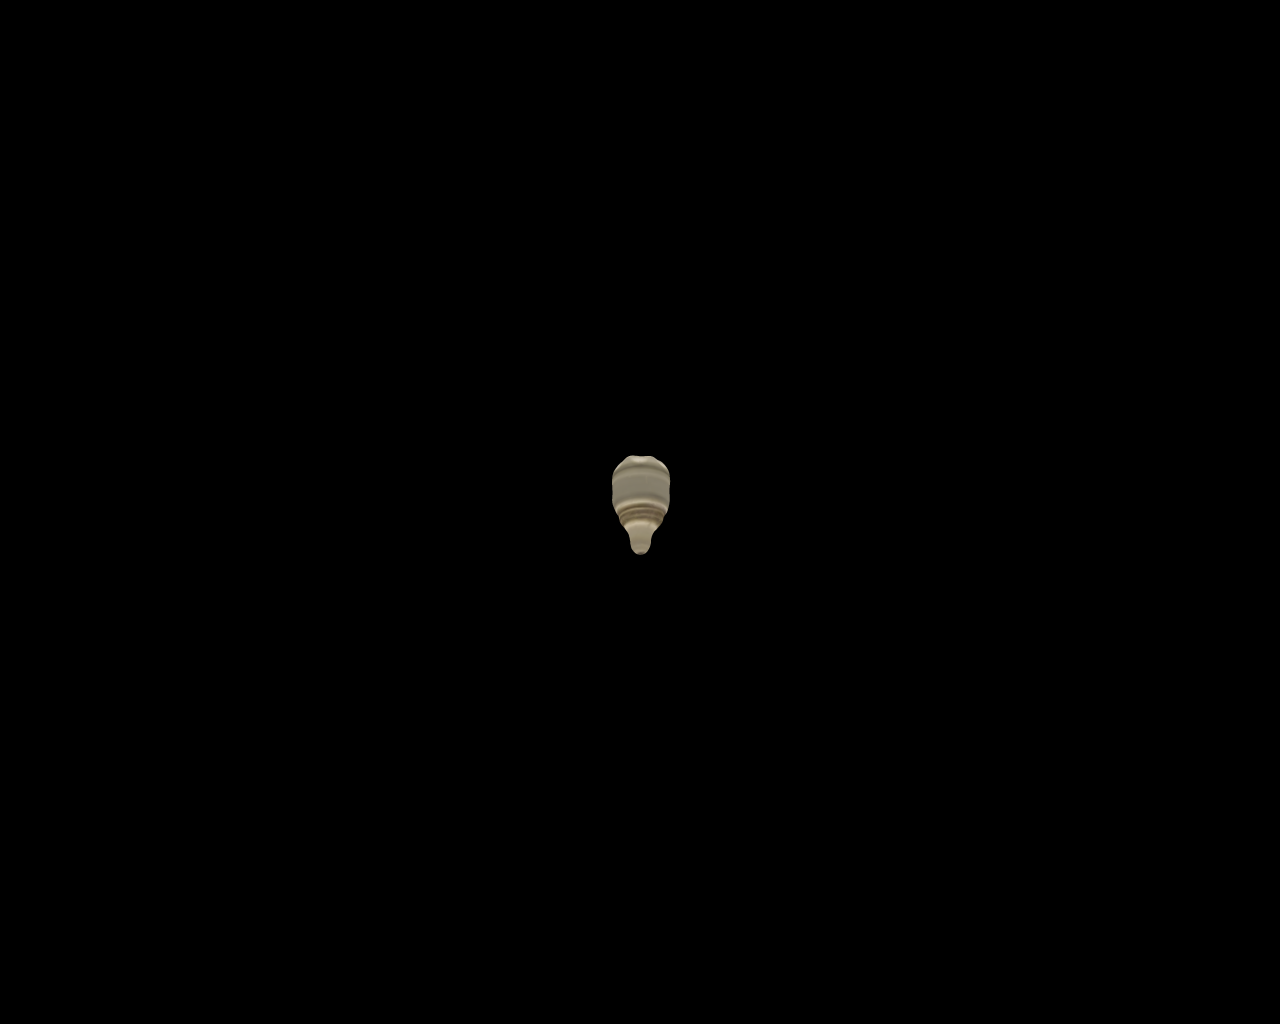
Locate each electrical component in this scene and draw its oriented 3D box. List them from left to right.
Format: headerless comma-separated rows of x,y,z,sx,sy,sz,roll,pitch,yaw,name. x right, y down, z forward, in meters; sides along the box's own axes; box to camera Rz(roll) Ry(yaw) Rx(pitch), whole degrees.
0.001,-0.003,0.650,0.035,0.061,0.035,0,-25,0,electrical component
